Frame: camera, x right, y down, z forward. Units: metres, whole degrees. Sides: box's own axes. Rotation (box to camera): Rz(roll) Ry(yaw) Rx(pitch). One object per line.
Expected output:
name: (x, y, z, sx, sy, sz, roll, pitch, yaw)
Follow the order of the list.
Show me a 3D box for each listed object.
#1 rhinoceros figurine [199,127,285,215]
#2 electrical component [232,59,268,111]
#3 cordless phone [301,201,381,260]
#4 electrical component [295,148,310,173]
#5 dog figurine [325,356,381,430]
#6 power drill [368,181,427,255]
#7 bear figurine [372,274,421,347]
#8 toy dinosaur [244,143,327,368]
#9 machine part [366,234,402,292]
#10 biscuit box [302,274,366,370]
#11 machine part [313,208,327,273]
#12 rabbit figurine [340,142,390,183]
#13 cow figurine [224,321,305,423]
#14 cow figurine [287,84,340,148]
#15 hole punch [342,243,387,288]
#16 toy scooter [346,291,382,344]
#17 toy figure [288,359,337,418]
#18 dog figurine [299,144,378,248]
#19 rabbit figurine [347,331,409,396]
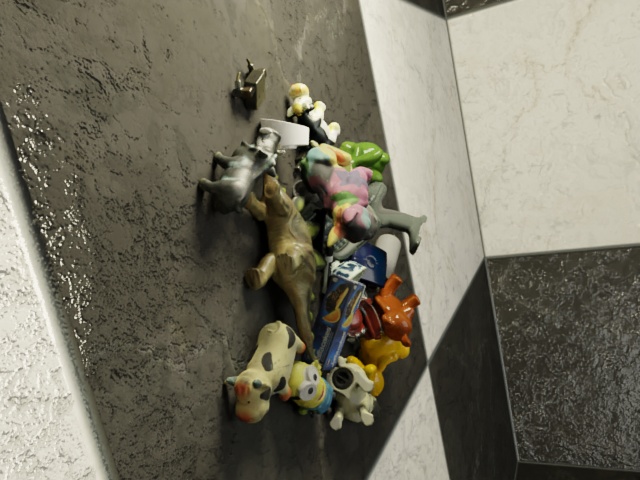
rhinoceros figurine: (-0.132, -0.129, 0.954, 0.073, 0.112, 0.190, 58, 44, -36)
electrical component: (-0.136, -0.306, 1.064, 0.078, 0.045, 0.102, 95, 12, -53)
cordless phone: (0.040, -0.055, 1.250, 0.184, 0.146, 0.089, 43, 8, -38)
electrical component: (-0.032, -0.173, 1.252, 0.063, 0.021, 0.094, 64, 32, -33)
dog figurine: (0.082, 0.360, 1.288, 0.190, 0.121, 0.172, 28, 62, -74)
power drill: (0.162, -0.033, 1.396, 0.086, 0.207, 0.232, 95, 16, -60)
bear figurine: (0.202, 0.181, 1.377, 0.120, 0.132, 0.196, 46, -1, -9)
toy dinosaur: (-0.056, 0.038, 1.067, 0.198, 0.105, 0.471, -6, 91, -64)
machine part: (0.182, 0.063, 1.548, 0.079, 0.079, 0.243, 65, 32, -32)
biscuit box: (0.029, 0.179, 1.170, 0.059, 0.063, 0.202, 22, 87, -59)
machine part: (-0.002, -0.004, 1.186, 0.039, 0.084, 0.138, 0, 108, -28)
rabbit figurine: (0.094, -0.183, 1.387, 0.170, 0.159, 0.121, -24, 116, -46)
cow figurine: (-0.098, 0.234, 0.964, 0.127, 0.086, 0.195, 66, 34, -42)
cow figurine: (-0.025, -0.271, 1.233, 0.167, 0.068, 0.098, 49, 42, -34)
hole punch: (0.116, 0.066, 1.415, 0.115, 0.092, 0.142, 37, 55, -50)
toy scooter: (0.092, 0.198, 1.303, 0.184, 0.075, 0.135, -24, 82, -57)
toy figure: (-0.027, 0.305, 1.090, 0.180, 0.089, 0.082, 59, 22, -54)
dog figurine: (0.033, -0.084, 1.097, 0.191, 0.108, 0.219, 31, 34, -12)
rabbit figurine: (0.143, 0.322, 1.383, 0.162, 0.122, 0.173, 9, 95, -59)
